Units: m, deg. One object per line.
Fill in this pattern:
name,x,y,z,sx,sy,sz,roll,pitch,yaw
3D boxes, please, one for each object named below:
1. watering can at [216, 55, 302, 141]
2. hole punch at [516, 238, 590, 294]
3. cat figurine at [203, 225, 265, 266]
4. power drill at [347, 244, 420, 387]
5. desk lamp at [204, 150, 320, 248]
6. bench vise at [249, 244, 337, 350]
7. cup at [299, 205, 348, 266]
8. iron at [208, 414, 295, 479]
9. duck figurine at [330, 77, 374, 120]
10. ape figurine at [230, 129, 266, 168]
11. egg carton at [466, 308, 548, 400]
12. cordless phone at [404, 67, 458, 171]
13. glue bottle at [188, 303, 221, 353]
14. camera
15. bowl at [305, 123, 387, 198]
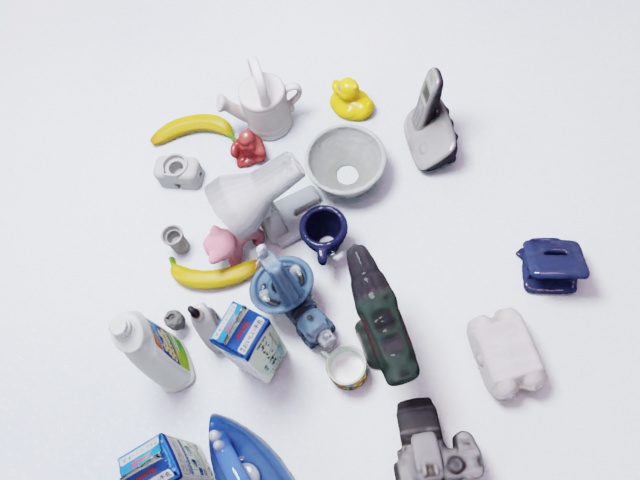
watering can,-0.127,-0.297,1.195,0.173,0.194,0.100,-36,67,-10
hole punch,0.424,0.040,1.048,0.108,0.091,0.101,0,66,6
cat figurine,-0.175,-0.003,1.112,0.067,0.118,0.128,38,75,20
power drill,0.099,0.141,0.971,0.075,0.208,0.229,-21,66,-3
desk lamp,-0.095,-0.074,1.083,0.203,0.214,0.117,-28,66,-6
bench vise,-0.041,0.089,1.001,0.207,0.220,0.121,29,72,17
cup,0.010,0.004,1.103,0.091,0.095,0.118,-1,66,5
iron,-0.125,0.381,0.924,0.119,0.141,0.257,-36,68,-10
duck figurine,0.068,-0.314,1.242,0.104,0.086,0.077,27,72,16
ape figurine,-0.151,-0.200,1.211,0.077,0.092,0.076,25,71,16
egg carton,0.322,0.198,1.000,0.107,0.069,0.150,-17,66,-2
cordless phone,0.225,-0.238,1.138,0.094,0.185,0.147,-15,65,-1
glue bottle,-0.204,0.146,1.018,0.037,0.173,0.078,-23,66,-4
camera,0.185,0.328,0.939,0.143,0.101,0.137,-10,66,2
bowl,0.054,-0.151,1.178,0.167,0.075,0.167,-2,66,5
